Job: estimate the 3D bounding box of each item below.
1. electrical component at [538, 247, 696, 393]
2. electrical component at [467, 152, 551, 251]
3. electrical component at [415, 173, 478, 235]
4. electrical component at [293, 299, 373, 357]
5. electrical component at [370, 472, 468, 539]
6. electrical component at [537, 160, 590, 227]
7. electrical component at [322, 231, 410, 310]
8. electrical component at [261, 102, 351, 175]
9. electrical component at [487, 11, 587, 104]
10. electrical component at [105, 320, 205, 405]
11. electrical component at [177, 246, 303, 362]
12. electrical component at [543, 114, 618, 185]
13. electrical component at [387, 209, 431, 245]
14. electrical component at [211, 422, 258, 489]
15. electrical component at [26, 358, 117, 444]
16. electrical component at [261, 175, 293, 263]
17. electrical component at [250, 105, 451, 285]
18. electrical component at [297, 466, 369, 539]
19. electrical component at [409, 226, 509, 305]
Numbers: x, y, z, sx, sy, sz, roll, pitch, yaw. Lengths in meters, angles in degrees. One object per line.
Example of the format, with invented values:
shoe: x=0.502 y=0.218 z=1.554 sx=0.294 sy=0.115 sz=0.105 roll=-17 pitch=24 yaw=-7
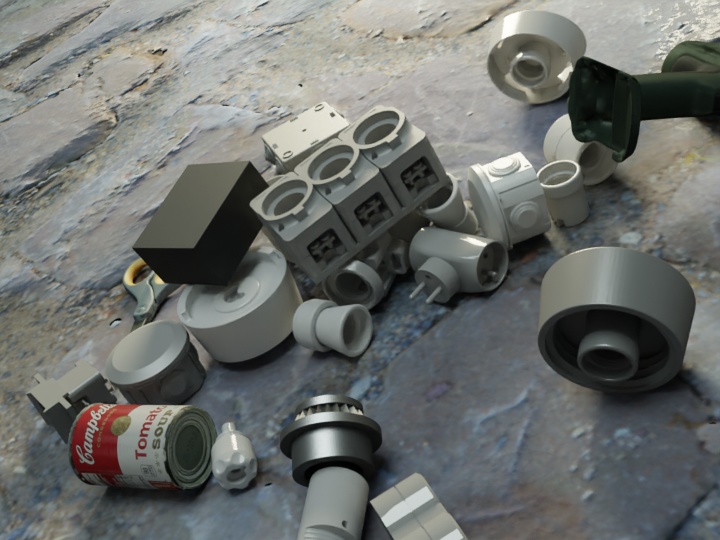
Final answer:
electrical component: x=0.175 y=0.042 z=0.748 sx=0.108 sy=0.108 sz=0.060 roll=-5 pitch=45 yaw=28
electrical component: x=0.128 y=-0.059 z=0.935 sx=0.051 sy=0.080 sz=0.080 roll=-21 pitch=34 yaw=-3
electrical component: x=0.080 y=-0.052 z=0.967 sx=0.044 sy=0.065 sz=0.044 roll=-16 pitch=53 yaw=22
electrical component: x=-0.024 y=0.049 z=0.919 sx=0.055 sy=0.045 sz=0.045 roll=6 pitch=45 yaw=39
electrical component: x=0.037 y=0.194 z=0.679 sx=0.074 sy=0.052 sz=0.138 roll=-31 pitch=34 yaw=-7
electrical component: x=0.179 y=-0.066 z=0.940 sx=0.040 sy=0.046 sz=0.040 roll=-17 pitch=35 yaw=12
electrical component: x=0.000 y=0.000 z=0.957 sx=0.078 sy=0.058 sz=0.057 roll=2 pitch=41 yaw=25
electrical component: x=-0.052 y=-0.134 z=1.178 sx=0.100 sy=0.048 sz=0.099 roll=-30 pitch=34 yaw=-6
electrical component: x=0.180 y=-0.221 z=1.105 sx=0.099 sy=0.099 sz=0.064 roll=-4 pitch=46 yaw=28
electrical component: x=-0.183 y=0.087 z=0.964 sx=0.080 sy=0.051 sz=0.080 roll=-17 pitch=35 yaw=12
electrical component: x=-0.103 y=0.036 z=0.971 sx=0.108 sy=0.060 sz=0.108 roll=-18 pitch=34 yaw=13
electrical component: x=0.202 y=-0.109 z=0.975 sx=0.055 sy=0.055 sz=0.047 roll=-31 pitch=38 yaw=-7
electrical component: x=0.028 y=-0.057 z=0.994 sx=0.079 sy=0.043 sz=0.077 roll=19 pitch=63 yaw=4
electrical component: x=-0.101 y=0.143 z=0.851 sx=0.035 sy=0.035 sz=0.061 roll=-25 pitch=32 yaw=1
electrical component: x=-0.261 y=0.117 z=0.984 sx=0.064 sy=0.042 sz=0.081 roll=-38 pitch=37 yaw=-21
electrical component: x=-0.059 y=-0.061 z=1.059 sx=0.044 sy=0.077 sz=0.079 roll=10 pitch=48 yaw=41
electrical component: x=-0.012 y=-0.071 z=0.940 sx=0.150 sy=0.061 sz=0.089 roll=-38 pitch=37 yaw=-7
electrical component: x=-0.020 y=0.181 z=0.741 sx=0.043 sy=0.043 sz=0.081 roll=-12 pitch=36 yaw=19
electrical component: x=0.074 y=0.001 z=0.919 sx=0.077 sy=0.044 sz=0.079 roll=15 pitch=51 yaw=44
